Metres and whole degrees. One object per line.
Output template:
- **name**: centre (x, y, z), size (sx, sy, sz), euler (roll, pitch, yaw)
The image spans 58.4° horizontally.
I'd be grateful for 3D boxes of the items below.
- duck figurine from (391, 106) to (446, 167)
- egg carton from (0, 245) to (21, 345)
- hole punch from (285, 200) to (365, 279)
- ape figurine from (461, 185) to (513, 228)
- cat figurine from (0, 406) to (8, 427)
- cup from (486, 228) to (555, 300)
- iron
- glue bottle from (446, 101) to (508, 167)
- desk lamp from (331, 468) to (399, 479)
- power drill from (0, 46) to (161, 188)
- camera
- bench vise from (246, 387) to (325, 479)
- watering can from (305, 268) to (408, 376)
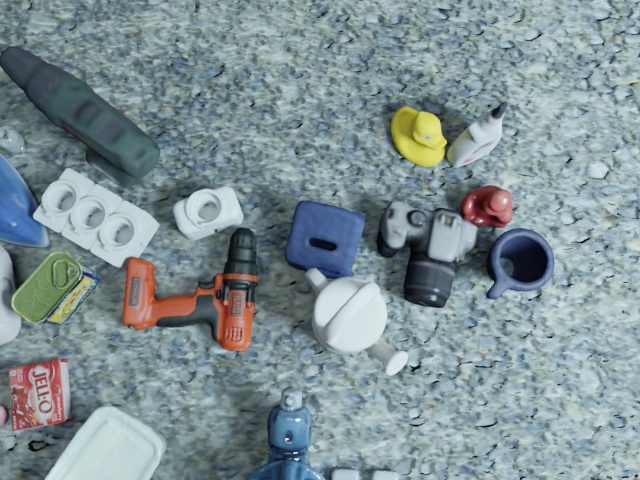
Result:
- **duck figurine**: centre (0.158, -0.172, 0.892), size (0.077, 0.086, 0.104), euler (-37, 81, -9)
- **egg carton**: centre (-0.491, 0.084, 0.825), size (0.107, 0.069, 0.150), euler (-17, 79, -5)
- **hole punch**: centre (0.008, 0.003, 0.847), size (0.108, 0.091, 0.101), euler (14, 78, 2)
- **ape figurine**: centre (0.259, -0.053, 0.866), size (0.077, 0.092, 0.076), euler (38, 79, 7)
- **cat figurine**: centre (-0.494, 0.273, 0.758), size (0.067, 0.118, 0.128), euler (22, 78, 4)
- **cup**: centre (0.276, 0.046, 0.843), size (0.091, 0.095, 0.118), euler (40, 80, 7)
- **iron**: centre (-0.512, -0.087, 0.825), size (0.258, 0.141, 0.119), euler (38, 79, 7)
- **glue bottle**: centre (0.242, -0.161, 0.848), size (0.078, 0.173, 0.037), euler (-30, 80, -7)
- **desk lamp**: centre (0.057, 0.403, 0.697), size (0.118, 0.213, 0.203), euler (2, 77, -1)
- **power drill**: centre (-0.318, -0.156, 0.812), size (0.229, 0.208, 0.076), euler (34, 79, 6)
- **camera**: centre (0.152, 0.023, 0.842), size (0.143, 0.101, 0.137), euler (14, 78, 1)
- **bench vise**: centre (-0.053, 0.298, 0.714), size (0.121, 0.220, 0.207), euler (-15, 78, -5)
- **watering can**: centre (0.046, 0.105, 0.773), size (0.173, 0.194, 0.101), euler (25, 78, 4)
